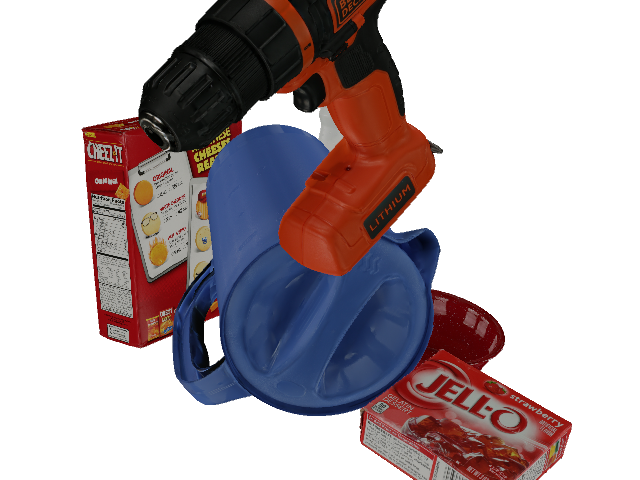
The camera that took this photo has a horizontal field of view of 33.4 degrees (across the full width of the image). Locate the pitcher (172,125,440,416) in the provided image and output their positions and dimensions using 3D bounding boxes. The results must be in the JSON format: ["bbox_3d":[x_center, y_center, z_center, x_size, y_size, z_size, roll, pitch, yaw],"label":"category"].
[{"bbox_3d":[-0.026,0.011,0.751,0.149,0.145,0.243,6,23,-14],"label":"pitcher"}]

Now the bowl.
[{"bbox_3d":[0.107,0.109,1.112,0.162,0.055,0.162,6,25,-3],"label":"bowl"}]

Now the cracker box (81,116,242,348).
[{"bbox_3d":[-0.152,-0.019,1.075,0.072,0.214,0.163,10,19,36],"label":"cracker box"}]

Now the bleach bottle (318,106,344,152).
[{"bbox_3d":[0.025,-0.051,0.938,0.068,0.251,0.102,14,21,17],"label":"bleach bottle"}]

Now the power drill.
[{"bbox_3d":[-0.003,-0.066,0.554,0.057,0.184,0.187,30,-26,30],"label":"power drill"}]

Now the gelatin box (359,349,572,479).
[{"bbox_3d":[0.077,0.103,0.574,0.089,0.030,0.073,30,41,32],"label":"gelatin box"}]
